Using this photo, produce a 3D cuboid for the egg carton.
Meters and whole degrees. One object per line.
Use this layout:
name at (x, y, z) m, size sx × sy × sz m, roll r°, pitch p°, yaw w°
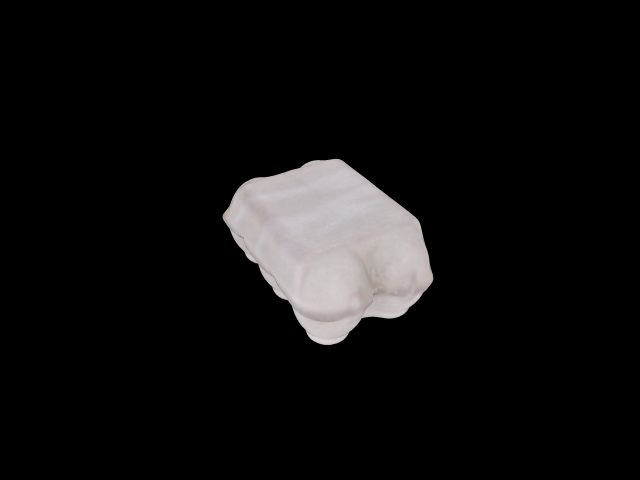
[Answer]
egg carton at (0.004, 0.001, 0.400) m, size 0.107 × 0.069 × 0.149 m, roll -20°, pitch 40°, yaw -25°
